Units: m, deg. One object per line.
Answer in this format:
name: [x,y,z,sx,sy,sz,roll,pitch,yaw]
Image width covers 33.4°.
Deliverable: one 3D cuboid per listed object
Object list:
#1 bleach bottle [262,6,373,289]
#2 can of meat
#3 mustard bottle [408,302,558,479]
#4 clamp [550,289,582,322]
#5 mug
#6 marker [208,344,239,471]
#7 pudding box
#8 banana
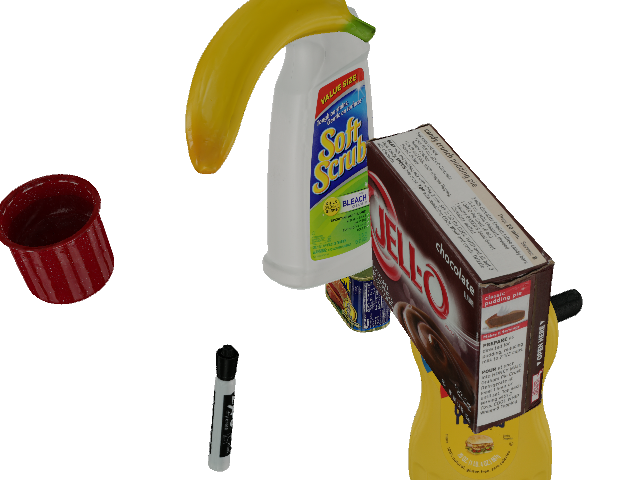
bleach bottle: [-0.003,-0.092,0.889,0.102,0.251,0.068,-17,26,-32]
can of meat: [0.043,0.045,1.224,0.057,0.084,0.102,-14,37,-18]
mustard bottle: [0.108,0.075,0.706,0.096,0.192,0.058,3,16,11]
clamp: [0.137,0.082,0.993,0.165,0.036,0.209,14,31,25]
mug: [-0.231,-0.007,0.950,0.093,0.117,0.081,-8,-44,0]
marker: [-0.082,0.141,0.901,0.020,0.121,0.020,5,26,-3]
pudding box: [0.059,0.014,0.479,0.039,0.090,0.114,-20,42,-15]
banana: [-0.034,-0.118,0.678,0.197,0.069,0.037,-46,0,-38]
